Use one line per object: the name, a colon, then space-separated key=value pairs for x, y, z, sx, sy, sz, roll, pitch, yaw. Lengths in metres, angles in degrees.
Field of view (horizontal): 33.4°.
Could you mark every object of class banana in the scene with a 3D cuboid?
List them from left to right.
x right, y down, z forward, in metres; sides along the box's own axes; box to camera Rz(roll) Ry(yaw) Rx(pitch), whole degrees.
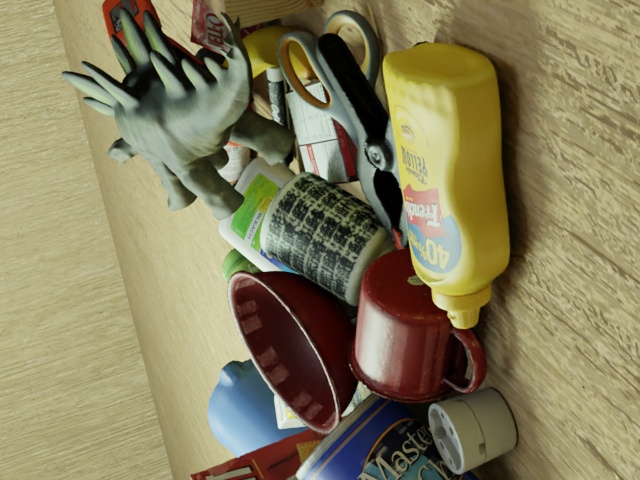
banana: x=-0.048 y=-0.167 z=1.002 sx=0.198 sy=0.037 sz=0.069 roll=-7 pitch=83 yaw=60

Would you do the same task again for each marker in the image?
marker: x=-0.040 y=-0.127 z=1.088 sx=0.020 sy=0.020 sz=0.121 roll=-126 pitch=24 yaw=-47

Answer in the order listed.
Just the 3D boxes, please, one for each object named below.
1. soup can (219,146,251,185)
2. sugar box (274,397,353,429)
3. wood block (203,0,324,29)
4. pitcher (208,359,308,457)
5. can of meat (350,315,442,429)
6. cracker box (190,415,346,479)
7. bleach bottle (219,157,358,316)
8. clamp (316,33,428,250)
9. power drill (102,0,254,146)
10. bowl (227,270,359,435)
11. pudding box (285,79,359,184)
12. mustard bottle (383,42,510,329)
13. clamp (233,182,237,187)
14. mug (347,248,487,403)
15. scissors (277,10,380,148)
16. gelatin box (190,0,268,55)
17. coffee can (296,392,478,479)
soup can: x=-0.115 y=-0.110 z=1.268 sx=0.102 sy=0.068 sz=0.068 roll=99 pitch=149 yaw=-57
sugar box: x=0.012 y=0.151 z=1.070 sx=0.176 sy=0.093 sz=0.048 roll=124 pitch=141 yaw=-70
wood block: x=-0.080 y=-0.273 z=0.940 sx=0.206 sy=0.090 sz=0.091 roll=-128 pitch=25 yaw=-49
pitcher: x=-0.030 y=0.245 z=1.279 sx=0.243 sy=0.149 sz=0.145 roll=29 pitch=109 yaw=63
can of meat: x=0.061 y=0.115 z=0.940 sx=0.084 sy=0.057 sz=0.102 roll=-165 pitch=58 yaw=-69
cracker box: x=0.009 y=0.243 z=0.960 sx=0.164 sy=0.213 sz=0.072 roll=-131 pitch=27 yaw=-54
bleach bottle: x=-0.007 y=0.001 z=1.009 sx=0.251 sy=0.068 sz=0.102 roll=32 pitch=94 yaw=55
clamp: x=0.046 y=-0.077 z=0.794 sx=0.120 sy=0.039 sz=0.171 roll=35 pitch=139 yaw=49
power drill: x=-0.150 y=-0.201 z=1.161 sx=0.187 sy=0.057 sz=0.184 roll=37 pitch=-164 yaw=-38
bowl: x=-0.013 y=0.085 z=0.917 sx=0.162 sy=0.055 sz=0.162 roll=45 pitch=153 yaw=30
pudding box: x=0.011 y=-0.095 z=0.918 sx=0.114 sy=0.039 sz=0.090 roll=-174 pitch=69 yaw=-71
mustard bottle: x=0.087 y=-0.027 z=0.700 sx=0.096 sy=0.058 sz=0.191 roll=40 pitch=144 yaw=58
clamp: x=-0.064 y=-0.011 z=1.232 sx=0.210 sy=0.036 sz=0.164 roll=-3 pitch=104 yaw=65
mug: x=0.077 y=0.067 z=0.791 sx=0.117 sy=0.093 sz=0.081 roll=40 pitch=142 yaw=35
scissors: x=0.044 y=-0.094 z=0.830 sx=0.202 sy=0.016 sz=0.096 roll=50 pitch=129 yaw=6
gelatin box: x=-0.091 y=-0.216 z=1.066 sx=0.089 sy=0.073 sz=0.030 roll=115 pitch=177 yaw=-67
coffee can: x=0.065 y=0.200 z=0.846 sx=0.140 sy=0.102 sz=0.103 roll=44 pitch=157 yaw=12
